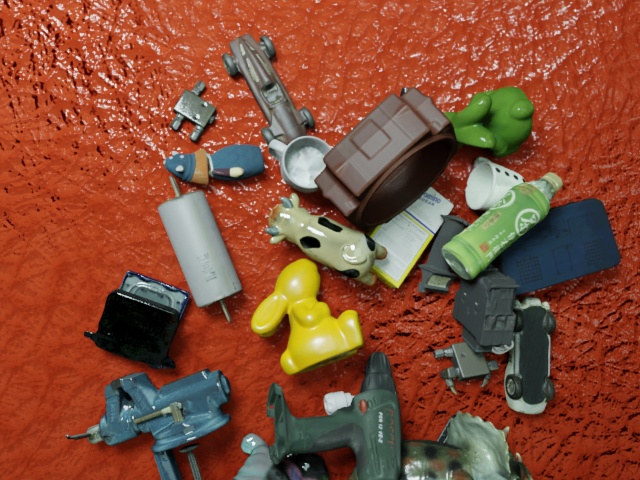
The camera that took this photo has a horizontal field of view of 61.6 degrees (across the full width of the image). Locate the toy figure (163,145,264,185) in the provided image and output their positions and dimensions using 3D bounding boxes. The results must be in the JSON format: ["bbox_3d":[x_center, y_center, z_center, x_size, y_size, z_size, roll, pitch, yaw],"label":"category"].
[{"bbox_3d":[-0.167,-0.118,0.853,0.154,0.064,0.057,-9,104,-12],"label":"toy figure"}]

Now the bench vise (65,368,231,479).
[{"bbox_3d":[-0.221,0.303,0.788,0.224,0.129,0.240,-19,83,-13],"label":"bench vise"}]

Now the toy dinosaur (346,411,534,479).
[{"bbox_3d":[0.138,0.372,0.820,0.405,0.131,0.192,-6,45,2],"label":"toy dinosaur"}]

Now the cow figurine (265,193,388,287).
[{"bbox_3d":[-0.002,-0.003,0.841,0.195,0.127,0.085,26,86,27],"label":"cow figurine"}]

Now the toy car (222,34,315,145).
[{"bbox_3d":[-0.085,-0.246,0.884,0.089,0.053,0.202,-28,93,-8],"label":"toy car"}]

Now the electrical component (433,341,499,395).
[{"bbox_3d":[0.252,0.217,0.926,0.102,0.045,0.078,-12,60,-14],"label":"electrical component"}]

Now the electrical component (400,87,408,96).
[{"bbox_3d":[0.131,-0.198,0.924,0.075,0.048,0.119,15,83,-10],"label":"electrical component"}]

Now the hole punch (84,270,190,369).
[{"bbox_3d":[-0.268,0.118,0.817,0.142,0.092,0.115,22,112,-12],"label":"hole punch"}]

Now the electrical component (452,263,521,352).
[{"bbox_3d":[0.272,0.114,0.890,0.058,0.115,0.134,2,105,-10],"label":"electrical component"}]

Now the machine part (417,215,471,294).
[{"bbox_3d":[0.212,0.026,0.911,0.084,0.039,0.138,9,103,-34],"label":"machine part"}]

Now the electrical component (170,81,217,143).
[{"bbox_3d":[-0.201,-0.210,0.873,0.063,0.021,0.094,30,80,-8],"label":"electrical component"}]

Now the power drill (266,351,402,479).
[{"bbox_3d":[0.024,0.263,0.814,0.207,0.086,0.232,11,42,-17],"label":"power drill"}]

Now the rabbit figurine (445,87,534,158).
[{"bbox_3d":[0.264,-0.186,0.911,0.170,0.159,0.121,-14,99,4],"label":"rabbit figurine"}]

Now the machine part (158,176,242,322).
[{"bbox_3d":[-0.186,0.014,0.833,0.079,0.079,0.243,-21,90,-12],"label":"machine part"}]

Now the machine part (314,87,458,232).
[{"bbox_3d":[0.104,-0.109,0.798,0.201,0.201,0.087,-43,72,7],"label":"machine part"}]

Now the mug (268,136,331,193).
[{"bbox_3d":[-0.035,-0.117,0.857,0.109,0.107,0.081,25,81,-4],"label":"mug"}]

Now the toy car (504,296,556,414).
[{"bbox_3d":[0.366,0.201,0.942,0.073,0.056,0.201,4,84,-5],"label":"toy car"}]

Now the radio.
[{"bbox_3d":[0.402,0.011,0.953,0.230,0.073,0.131,-14,89,-13],"label":"radio"}]

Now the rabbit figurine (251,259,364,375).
[{"bbox_3d":[-0.027,0.118,0.856,0.162,0.122,0.173,-17,76,-2],"label":"rabbit figurine"}]

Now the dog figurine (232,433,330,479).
[{"bbox_3d":[-0.061,0.372,0.765,0.191,0.219,0.108,17,87,-9],"label":"dog figurine"}]
